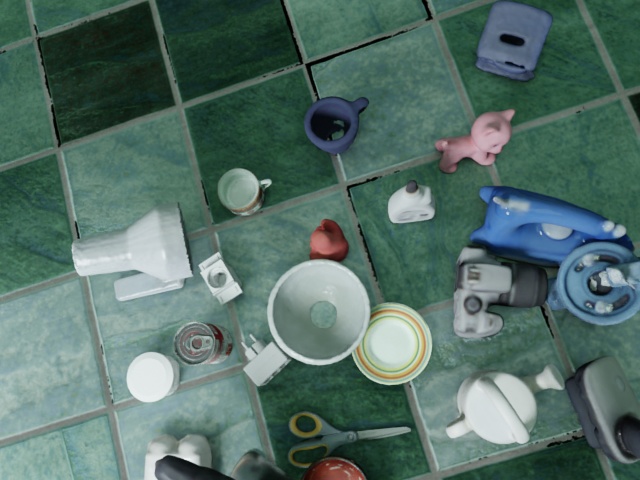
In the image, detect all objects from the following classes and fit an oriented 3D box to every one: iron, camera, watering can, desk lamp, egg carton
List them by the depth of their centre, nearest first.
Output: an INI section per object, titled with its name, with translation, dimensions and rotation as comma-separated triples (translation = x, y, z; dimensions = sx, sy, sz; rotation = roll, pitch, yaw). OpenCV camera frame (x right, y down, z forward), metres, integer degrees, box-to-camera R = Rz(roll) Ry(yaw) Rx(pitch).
[watering can]
translation = 0.261, 0.232, 0.818
dimensions = 0.100, 0.194, 0.173
rotation = 38, 86, 13
[iron]
translation = 0.372, -0.024, 0.880
dimensions = 0.258, 0.141, 0.119
rotation = 12, 81, 10
[camera]
translation = 0.280, 0.083, 0.893
dimensions = 0.136, 0.101, 0.143
rotation = 4, 80, 9
[egg carton]
translation = -0.226, 0.389, 0.917
dimensions = 0.107, 0.069, 0.150
rotation = -3, 79, 7
[desk lamp]
translation = -0.282, 0.026, 0.921
dimensions = 0.203, 0.214, 0.118
rotation = -15, 77, 5

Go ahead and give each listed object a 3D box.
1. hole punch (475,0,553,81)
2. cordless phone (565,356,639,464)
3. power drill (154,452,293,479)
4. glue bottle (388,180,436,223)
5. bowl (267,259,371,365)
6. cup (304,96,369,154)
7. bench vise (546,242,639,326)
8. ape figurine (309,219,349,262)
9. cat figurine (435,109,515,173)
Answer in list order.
[hole punch]
translation = 0.329, -0.338, 0.973
dimensions = 0.108, 0.091, 0.101
rotation = 19, 82, 11
[cordless phone]
translation = 0.426, 0.240, 0.799
dimensions = 0.094, 0.185, 0.147
rotation = -23, 77, 3
[power drill]
translation = -0.113, 0.375, 0.833
dimensions = 0.229, 0.208, 0.076
rotation = 30, 84, 12
[glue bottle]
translation = 0.145, -0.065, 0.902
dimensions = 0.078, 0.173, 0.037
rotation = -5, 78, 7
[bowl]
translation = 0.002, 0.118, 0.937
dimensions = 0.167, 0.075, 0.167
rotation = -1, 79, 7
[cup]
translation = 0.035, -0.195, 0.983
dimensions = 0.118, 0.095, 0.091
rotation = -35, 76, 0
[bench vise]
translation = 0.441, 0.042, 0.818
dimensions = 0.207, 0.220, 0.121
rotation = -29, 76, 2
[ape figurine]
translation = 0.009, 0.003, 0.949
dimensions = 0.076, 0.092, 0.078
rotation = 40, 86, 13
[cat figurine]
translation = 0.256, -0.167, 0.936
dimensions = 0.127, 0.118, 0.067
rotation = -14, 77, 5
